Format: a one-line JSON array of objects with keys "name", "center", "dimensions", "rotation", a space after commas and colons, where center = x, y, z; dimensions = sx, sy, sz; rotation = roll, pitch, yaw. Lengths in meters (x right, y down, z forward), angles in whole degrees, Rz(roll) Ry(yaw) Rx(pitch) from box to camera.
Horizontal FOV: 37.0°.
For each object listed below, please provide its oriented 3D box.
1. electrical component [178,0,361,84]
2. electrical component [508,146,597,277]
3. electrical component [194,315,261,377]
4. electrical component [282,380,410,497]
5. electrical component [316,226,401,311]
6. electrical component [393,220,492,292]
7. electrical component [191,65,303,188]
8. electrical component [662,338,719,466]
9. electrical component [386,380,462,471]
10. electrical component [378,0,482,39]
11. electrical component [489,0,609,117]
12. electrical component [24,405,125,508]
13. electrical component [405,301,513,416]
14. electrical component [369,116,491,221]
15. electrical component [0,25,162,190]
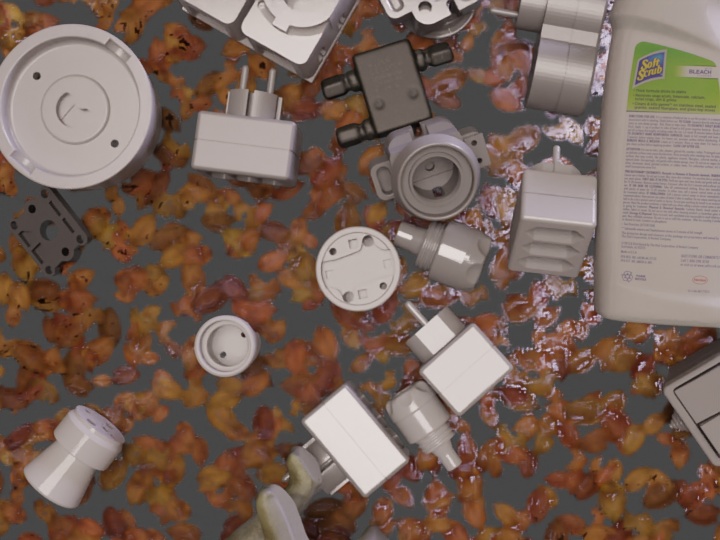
[{"name": "electrical component", "center": [-0.034, -0.237, 0.723], "dimensions": [0.105, 0.060, 0.186], "rotation": [30, 90, 4]}, {"name": "electrical component", "center": [0.127, -0.046, 0.709], "dimensions": [0.047, 0.065, 0.076], "rotation": [6, 60, 3]}, {"name": "electrical component", "center": [-0.087, 0.050, 0.723], "dimensions": [0.040, 0.046, 0.040], "rotation": [0, 88, 3]}, {"name": "electrical component", "center": [-0.016, 0.123, 0.716], "dimensions": [0.077, 0.047, 0.065], "rotation": [-40, 86, 1]}, {"name": "electrical component", "center": [0.000, 0.000, 0.719], "dimensions": [0.055, 0.047, 0.055], "rotation": [0, 88, 3]}, {"name": "electrical component", "center": [0.054, -0.014, 0.719], "dimensions": [0.062, 0.043, 0.043], "rotation": [21, 89, 6]}, {"name": "electrical component", "center": [-0.073, -0.099, 0.727], "dimensions": [0.066, 0.047, 0.076], "rotation": [7, 88, 3]}, {"name": "electrical component", "center": [0.239, 0.079, 0.687], "dimensions": [0.096, 0.061, 0.061], "rotation": [-35, 86, 21]}, {"name": "electrical component", "center": [0.046, 0.106, 0.719], "dimensions": [0.035, 0.035, 0.061], "rotation": [-35, 89, 2]}, {"name": "electrical component", "center": [0.051, -0.187, 0.718], "dimensions": [0.078, 0.057, 0.058], "rotation": [-27, 87, 2]}, {"name": "electrical component", "center": [0.124, -0.176, 0.715], "dimensions": [0.074, 0.052, 0.138], "rotation": [11, 89, 3]}, {"name": "electrical component", "center": [-0.192, 0.126, 0.727], "dimensions": [0.045, 0.045, 0.055], "rotation": [38, 90, 4]}, {"name": "electrical component", "center": [0.056, 0.050, 0.705], "dimensions": [0.047, 0.066, 0.076], "rotation": [-42, 86, 1]}, {"name": "electrical component", "center": [0.047, -0.065, 0.706], "dimensions": [0.078, 0.057, 0.058], "rotation": [-18, 110, 2]}, {"name": "electrical component", "center": [-0.186, -0.105, 0.727], "dimensions": [0.108, 0.060, 0.108], "rotation": [0, 88, 3]}]
